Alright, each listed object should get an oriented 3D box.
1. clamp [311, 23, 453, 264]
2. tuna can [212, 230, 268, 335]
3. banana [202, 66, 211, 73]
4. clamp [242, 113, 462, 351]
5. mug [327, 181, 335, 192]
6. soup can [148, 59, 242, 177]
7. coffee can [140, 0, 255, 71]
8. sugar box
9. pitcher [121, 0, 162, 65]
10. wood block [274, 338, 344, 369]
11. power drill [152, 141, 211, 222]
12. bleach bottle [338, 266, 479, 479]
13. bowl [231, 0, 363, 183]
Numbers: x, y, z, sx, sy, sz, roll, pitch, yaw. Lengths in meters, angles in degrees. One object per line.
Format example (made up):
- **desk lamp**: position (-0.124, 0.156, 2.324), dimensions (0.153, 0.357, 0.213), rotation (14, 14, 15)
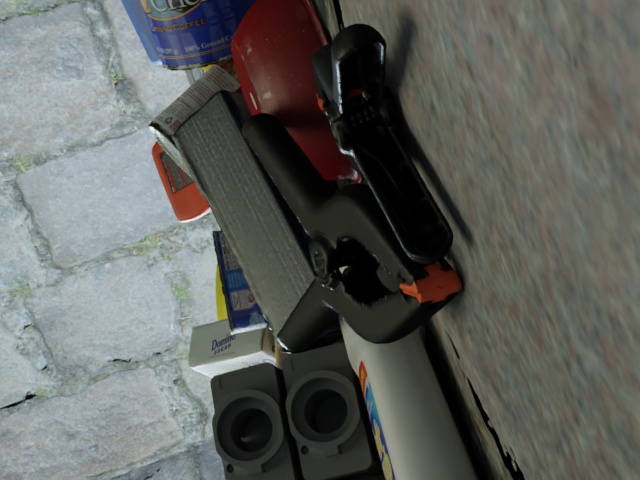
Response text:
- **clamp**: position (0.021, -0.071, 0.558), dimensions (0.171, 0.039, 0.120), rotation (-121, 14, -61)
- **tuna can**: position (-0.063, 0.032, 0.864), dimensions (0.086, 0.033, 0.086), rotation (169, 90, -86)
- **banana**: position (-0.089, -0.173, 1.076), dimensions (0.198, 0.069, 0.037), rotation (-155, 64, -71)
- **clamp**: position (0.010, 0.000, 0.643), dimensions (0.210, 0.036, 0.164), rotation (5, 109, 63)
- **mug**: position (-0.032, -0.055, 0.909), dimensions (0.081, 0.093, 0.117), rotation (-161, 88, -76)
- **soup can**: position (-0.086, -0.106, 0.906), dimensions (0.068, 0.102, 0.068), rotation (45, 170, 10)
- **coffee can**: position (-0.103, -0.223, 0.871), dimensions (0.103, 0.102, 0.140), rotation (-123, 14, -65)
- **sugar box**: position (-0.029, 0.122, 0.983), dimensions (0.176, 0.094, 0.048), rotation (31, -126, -42)
- **pitcher**: position (-0.157, -0.299, 1.030), dimensions (0.145, 0.149, 0.243), rotation (-8, 110, 40)
- **wood block**: position (0.014, 0.155, 0.838), dimensions (0.090, 0.091, 0.206), rotation (94, 172, -71)
- **power drill**: position (-0.104, -0.058, 1.239), dimensions (0.187, 0.057, 0.184), rotation (1, -118, -63)
- **bleach bottle**: position (0.063, 0.125, 0.715), dimensions (0.102, 0.068, 0.251), rotation (93, 159, -79)
- **bowl**: position (-0.023, -0.106, 0.757), dimensions (0.162, 0.055, 0.162), rotation (160, 90, -83)
